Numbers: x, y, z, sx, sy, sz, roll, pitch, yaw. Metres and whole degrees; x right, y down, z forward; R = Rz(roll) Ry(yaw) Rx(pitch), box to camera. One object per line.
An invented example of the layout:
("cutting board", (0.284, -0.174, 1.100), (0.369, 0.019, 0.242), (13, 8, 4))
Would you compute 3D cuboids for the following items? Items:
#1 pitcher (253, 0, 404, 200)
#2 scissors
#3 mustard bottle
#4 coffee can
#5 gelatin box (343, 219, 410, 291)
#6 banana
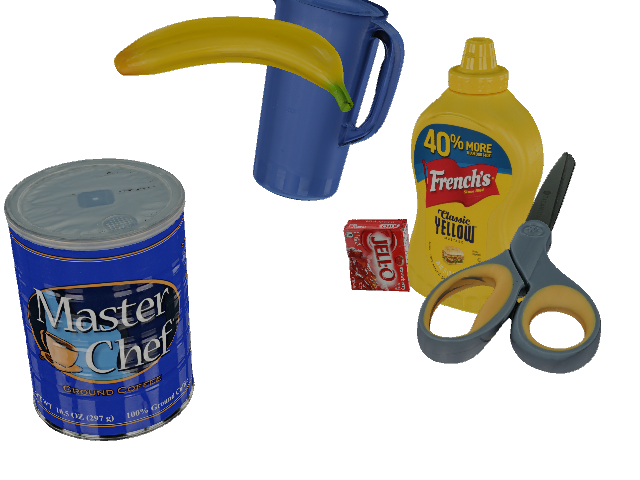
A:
("pitcher", (0.000, -0.172, 1.275), (0.145, 0.243, 0.149), (7, 23, -14))
("scissors", (0.126, 0.009, 0.564), (0.096, 0.016, 0.201), (21, 42, 32))
("mustard bottle", (0.109, -0.047, 0.754), (0.096, 0.192, 0.058), (17, 28, 38))
("coffee can", (-0.131, 0.035, 0.649), (0.103, 0.140, 0.103), (1, 30, -1))
("gelatin box", (0.070, 0.018, 1.291), (0.073, 0.089, 0.030), (1, 30, 16))
("banana", (-0.066, -0.153, 0.870), (0.198, 0.069, 0.037), (9, -36, 4))
